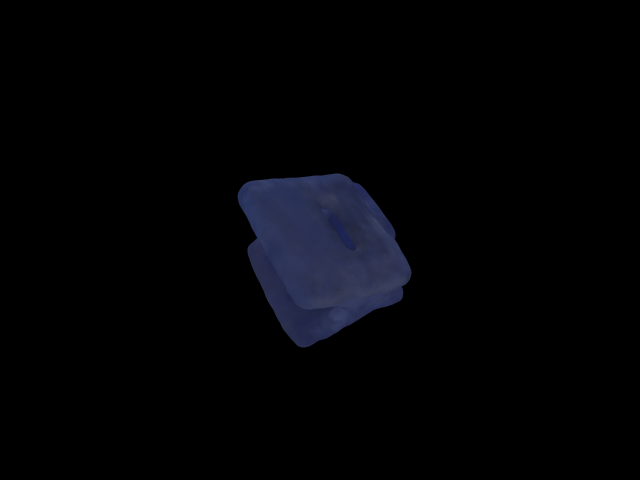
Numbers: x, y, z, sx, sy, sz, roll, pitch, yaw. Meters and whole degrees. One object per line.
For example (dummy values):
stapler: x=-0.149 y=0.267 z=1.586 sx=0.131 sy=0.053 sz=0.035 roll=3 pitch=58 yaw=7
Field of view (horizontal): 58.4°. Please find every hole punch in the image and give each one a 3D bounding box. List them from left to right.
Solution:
hole punch: x=0.004 y=0.001 z=0.400 sx=0.101 sy=0.091 sz=0.108 roll=-25 pitch=63 yaw=-14
